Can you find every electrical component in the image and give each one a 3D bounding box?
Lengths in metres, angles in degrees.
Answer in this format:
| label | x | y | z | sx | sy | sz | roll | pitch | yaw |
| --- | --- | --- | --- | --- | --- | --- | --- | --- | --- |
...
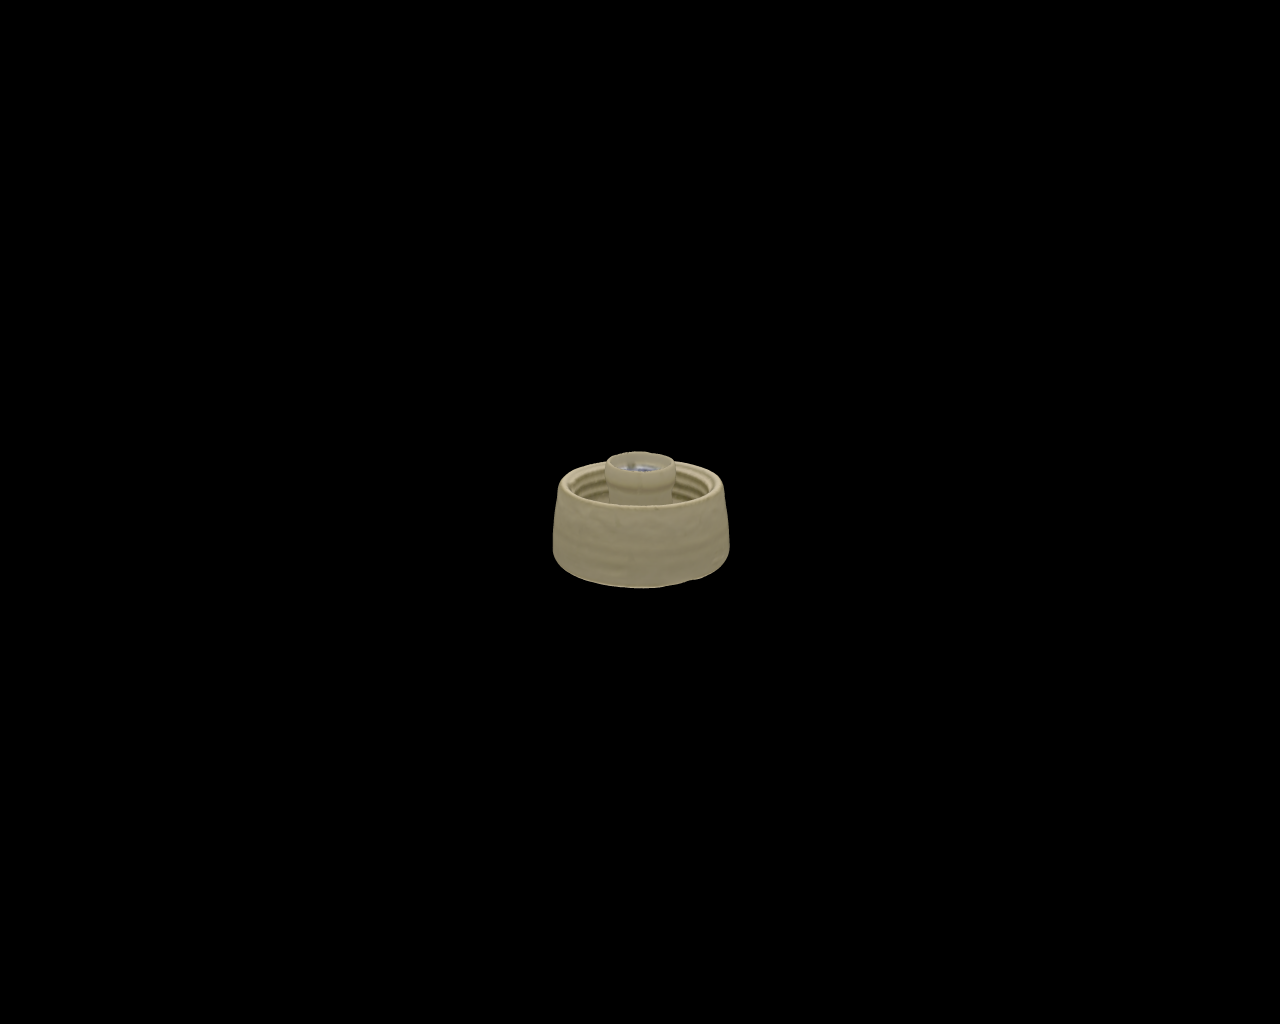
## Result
| label | x | y | z | sx | sy | sz | roll | pitch | yaw |
| --- | --- | --- | --- | --- | --- | --- | --- | --- | --- |
| electrical component | 0.001 | -0.003 | 0.650 | 0.108 | 0.060 | 0.108 | 0 | 20 | 0 |
